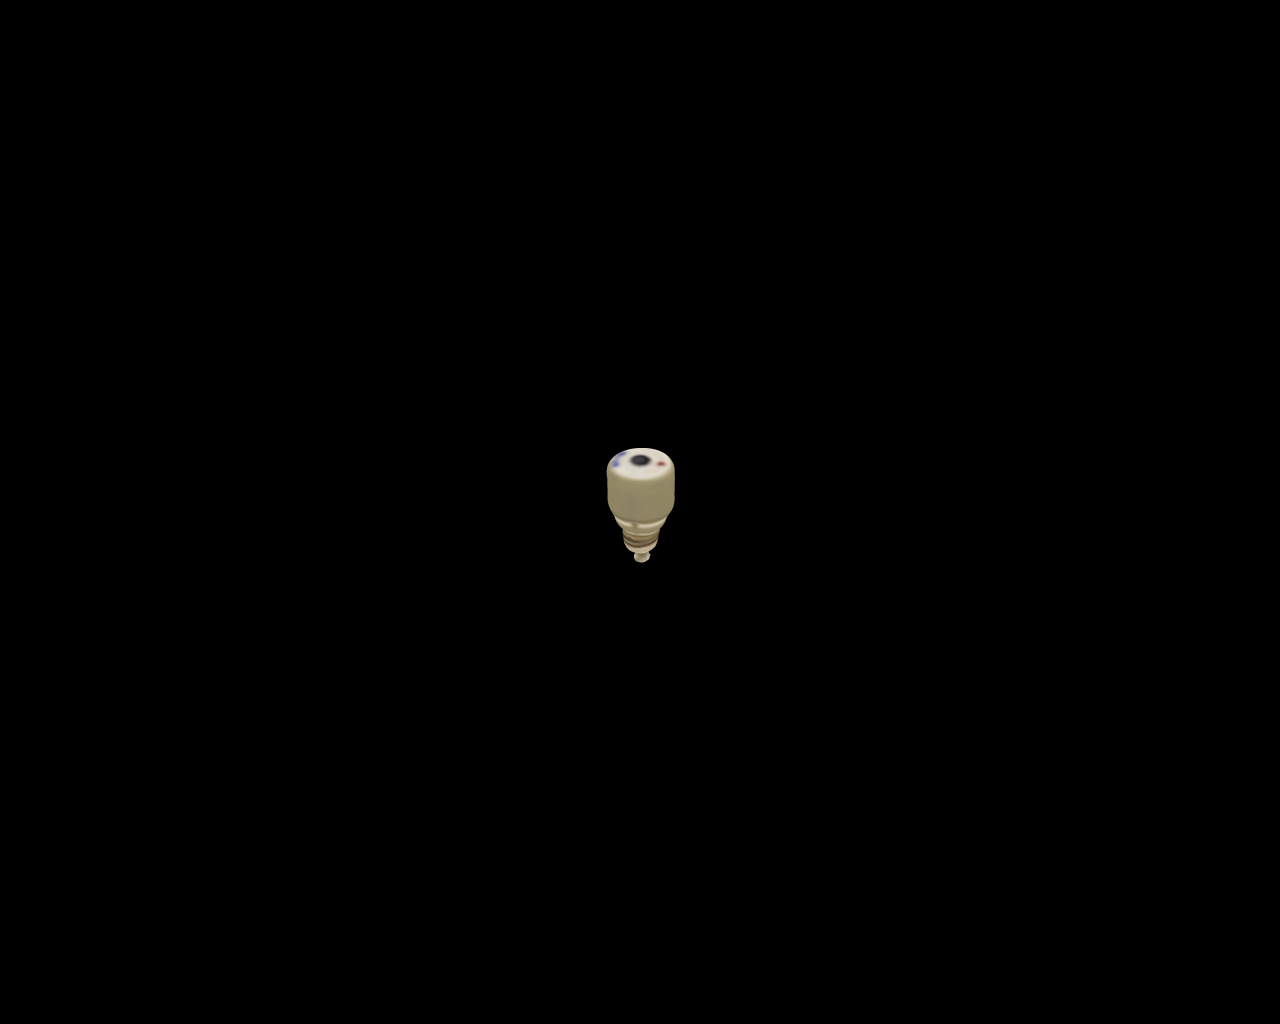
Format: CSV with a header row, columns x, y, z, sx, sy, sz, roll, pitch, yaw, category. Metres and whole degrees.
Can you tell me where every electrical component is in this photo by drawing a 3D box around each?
x,y,z,sx,sy,sz,roll,pitch,yaw,category
0.001,-0.003,0.650,0.040,0.078,0.040,0,35,0,electrical component
